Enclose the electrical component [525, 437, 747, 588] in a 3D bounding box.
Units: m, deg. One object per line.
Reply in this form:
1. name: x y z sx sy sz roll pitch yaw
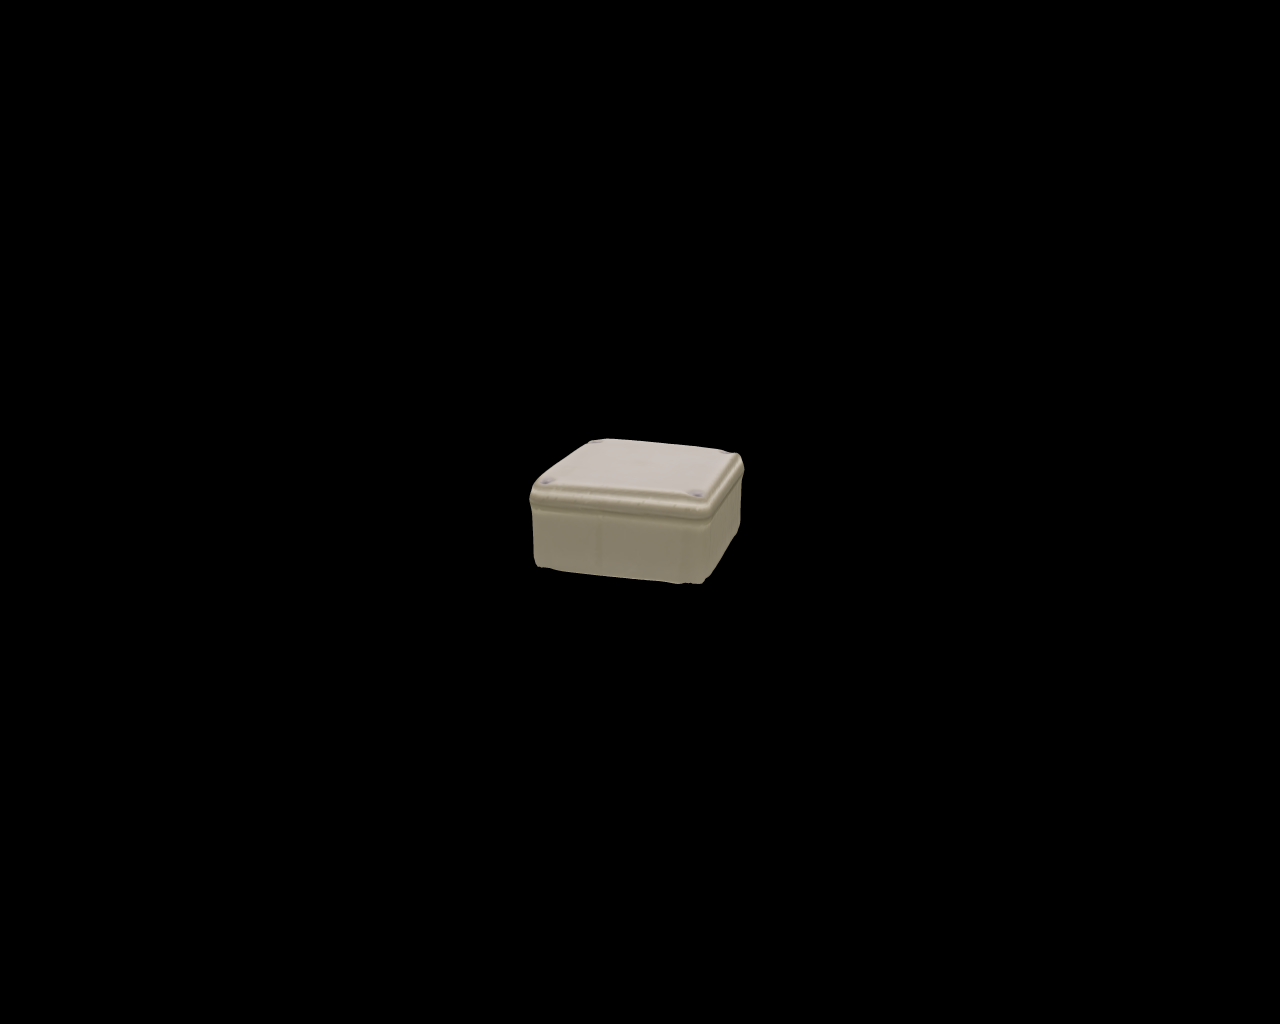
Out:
1. electrical component: 0.001 -0.003 0.650 0.109 0.056 0.109 6 20 16
